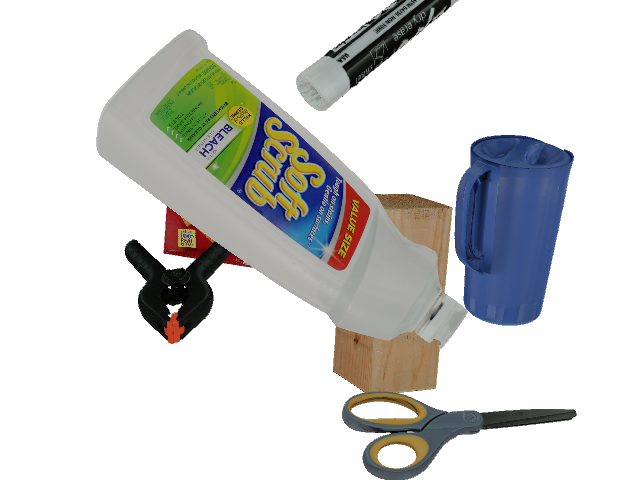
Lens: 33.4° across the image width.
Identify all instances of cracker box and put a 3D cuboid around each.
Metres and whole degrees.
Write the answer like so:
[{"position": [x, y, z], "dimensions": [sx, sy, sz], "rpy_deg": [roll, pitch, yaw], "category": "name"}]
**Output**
[{"position": [-0.141, -0.074, 1.586], "dimensions": [0.164, 0.214, 0.072], "rpy_deg": [10, 19, 7], "category": "cracker box"}]

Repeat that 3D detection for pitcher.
[{"position": [0.249, -0.010, 1.430], "dimensions": [0.149, 0.243, 0.145], "rpy_deg": [4, 24, 4], "category": "pitcher"}]

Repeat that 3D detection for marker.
[{"position": [0.039, -0.099, 0.471], "dimensions": [0.121, 0.020, 0.020], "rpy_deg": [-41, 16, -19], "category": "marker"}]

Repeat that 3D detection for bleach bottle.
[{"position": [-0.015, -0.023, 0.671], "dimensions": [0.251, 0.102, 0.068], "rpy_deg": [36, -32, 7], "category": "bleach bottle"}]

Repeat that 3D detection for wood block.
[{"position": [0.078, 0.057, 1.187], "dimensions": [0.090, 0.206, 0.091], "rpy_deg": [-2, 14, -28], "category": "wood block"}]

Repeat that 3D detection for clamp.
[{"position": [-0.146, 0.045, 1.155], "dimensions": [0.120, 0.039, 0.171], "rpy_deg": [-13, 38, -7], "category": "clamp"}]

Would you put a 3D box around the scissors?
[{"position": [0.117, 0.165, 0.884], "dimensions": [0.201, 0.016, 0.096], "rpy_deg": [7, 40, 0], "category": "scissors"}]
